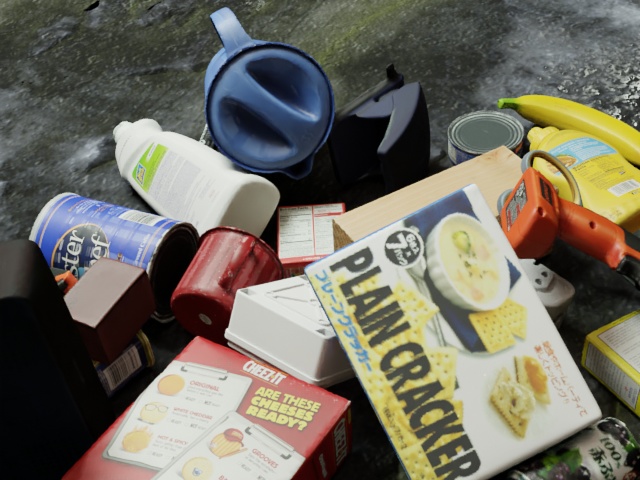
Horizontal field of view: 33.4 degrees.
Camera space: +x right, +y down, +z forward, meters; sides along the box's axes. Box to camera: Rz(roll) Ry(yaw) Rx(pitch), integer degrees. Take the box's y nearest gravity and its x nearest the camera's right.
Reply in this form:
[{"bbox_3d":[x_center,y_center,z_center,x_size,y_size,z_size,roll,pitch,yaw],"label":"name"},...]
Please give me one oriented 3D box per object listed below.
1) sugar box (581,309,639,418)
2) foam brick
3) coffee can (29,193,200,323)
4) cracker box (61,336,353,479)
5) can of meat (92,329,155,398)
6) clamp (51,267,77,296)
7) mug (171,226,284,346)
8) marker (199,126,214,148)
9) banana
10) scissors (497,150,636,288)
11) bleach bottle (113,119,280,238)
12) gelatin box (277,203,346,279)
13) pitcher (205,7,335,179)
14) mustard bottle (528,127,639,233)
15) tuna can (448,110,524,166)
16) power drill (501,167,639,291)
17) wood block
[{"bbox_3d":[0.318,0.131,0.913,0.093,0.048,0.176,-22,46,-21],"label":"sugar box"},{"bbox_3d":[-0.193,0.062,0.962,0.053,0.051,0.078,17,50,26],"label":"foam brick"},{"bbox_3d":[-0.204,0.017,1.066,0.140,0.103,0.102,14,44,21],"label":"coffee can"},{"bbox_3d":[-0.095,0.194,0.871,0.164,0.072,0.213,20,46,26],"label":"cracker box"},{"bbox_3d":[-0.221,0.108,0.998,0.102,0.057,0.083,26,52,32],"label":"can of meat"},{"bbox_3d":[-0.295,0.063,1.031,0.172,0.039,0.120,-24,34,18],"label":"clamp"},{"bbox_3d":[-0.088,0.041,1.019,0.093,0.117,0.081,30,51,-4],"label":"mug"},{"bbox_3d":[-0.139,-0.101,1.258,0.020,0.020,0.121,3,41,10],"label":"marker"},{"bbox_3d":[0.301,-0.125,1.213,0.198,0.037,0.069,24,39,25],"label":"banana"},{"bbox_3d":[0.244,0.007,1.011,0.096,0.016,0.202,-31,83,-19],"label":"scissors"},{"bbox_3d":[-0.153,-0.074,1.173,0.068,0.102,0.251,19,15,-48],"label":"bleach bottle"},{"bbox_3d":[-0.007,0.001,1.114,0.073,0.030,0.089,-5,43,1],"label":"gelatin box"},{"bbox_3d":[-0.072,-0.170,1.183,0.145,0.149,0.243,15,12,-13],"label":"pitcher"},{"bbox_3d":[0.283,-0.067,1.135,0.096,0.058,0.192,-22,43,-16],"label":"mustard bottle"},{"bbox_3d":[0.189,-0.110,1.216,0.086,0.034,0.086,-4,40,3],"label":"tuna can"},{"bbox_3d":[0.252,0.018,0.923,0.187,0.057,0.184,25,25,-7],"label":"power drill"},{"bbox_3d":[0.124,-0.003,1.057,0.205,0.090,0.091,-24,44,-20],"label":"wood block"}]
